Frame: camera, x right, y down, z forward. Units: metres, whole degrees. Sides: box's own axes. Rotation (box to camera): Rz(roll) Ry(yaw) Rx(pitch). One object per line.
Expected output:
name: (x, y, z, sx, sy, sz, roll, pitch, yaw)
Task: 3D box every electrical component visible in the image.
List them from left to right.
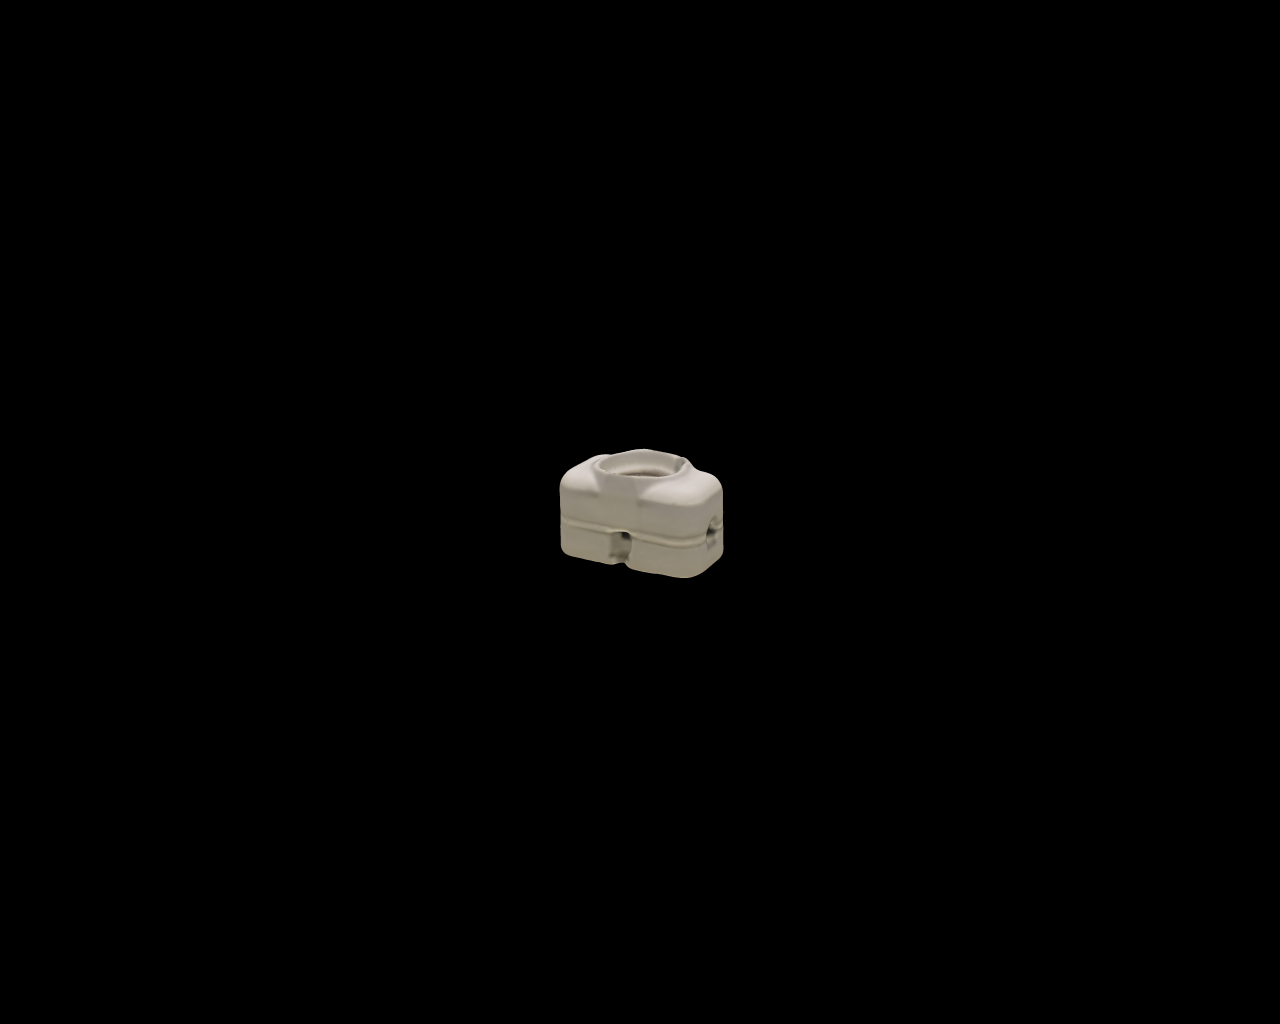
electrical component: (0.001, -0.003, 0.650, 0.095, 0.059, 0.054, 11, 23, 27)
